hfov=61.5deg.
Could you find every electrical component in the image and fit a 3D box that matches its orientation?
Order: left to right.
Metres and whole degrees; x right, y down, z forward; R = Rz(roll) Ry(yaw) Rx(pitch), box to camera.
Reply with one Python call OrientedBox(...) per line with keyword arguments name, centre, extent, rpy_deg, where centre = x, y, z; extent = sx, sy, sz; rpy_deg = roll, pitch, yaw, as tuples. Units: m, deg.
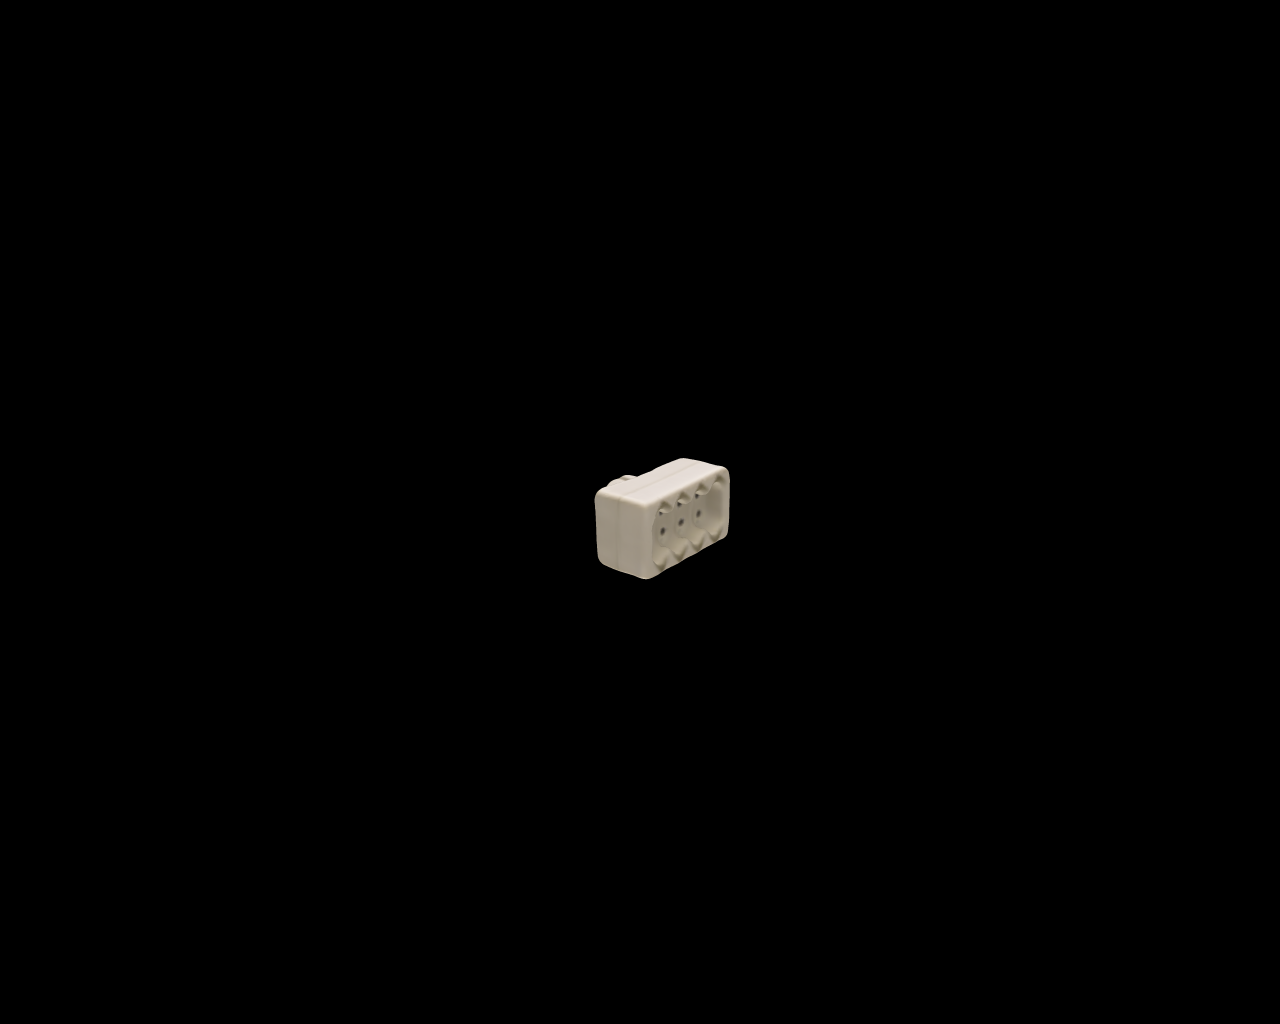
OrientedBox(name="electrical component", centre=(0.001, -0.003, 0.650), extent=(0.076, 0.047, 0.083), rpy_deg=(17, 28, 37))
